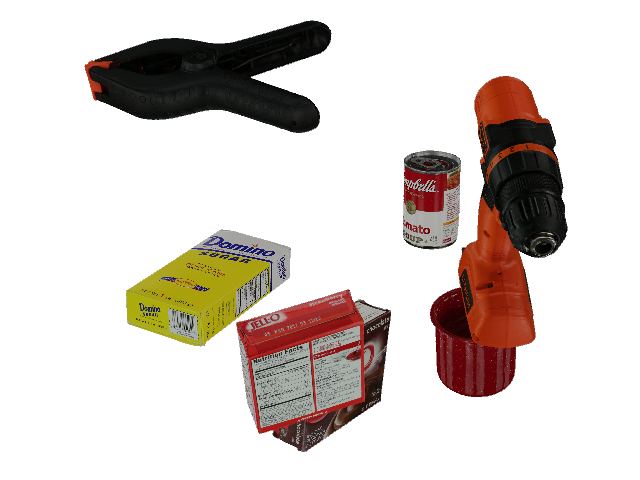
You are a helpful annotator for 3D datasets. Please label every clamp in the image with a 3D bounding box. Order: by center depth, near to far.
[{"bbox_3d":[-0.072,-0.118,0.737,0.171,0.039,0.120,7,35,12],"label":"clamp"}]

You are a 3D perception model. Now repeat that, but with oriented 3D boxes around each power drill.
[{"bbox_3d":[0.147,-0.006,0.822,0.057,0.188,0.184,1,42,0],"label":"power drill"}]

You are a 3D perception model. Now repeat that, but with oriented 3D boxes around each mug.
[{"bbox_3d":[0.166,0.100,1.107,0.093,0.081,0.117,16,39,29],"label":"mug"}]

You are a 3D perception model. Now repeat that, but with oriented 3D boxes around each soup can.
[{"bbox_3d":[0.133,-0.049,1.285,0.068,0.102,0.068,-1,26,0],"label":"soup can"}]

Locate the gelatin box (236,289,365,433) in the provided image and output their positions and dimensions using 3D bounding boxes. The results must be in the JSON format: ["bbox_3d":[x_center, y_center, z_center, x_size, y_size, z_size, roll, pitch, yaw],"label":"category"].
[{"bbox_3d":[-0.011,0.075,0.659,0.073,0.030,0.089,-16,-41,-11],"label":"gelatin box"}]

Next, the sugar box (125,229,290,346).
[{"bbox_3d":[-0.113,0.045,1.118,0.093,0.048,0.176,15,31,24],"label":"sugar box"}]

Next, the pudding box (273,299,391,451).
[{"bbox_3d":[0.010,0.109,0.879,0.039,0.090,0.113,21,28,30],"label":"pudding box"}]
